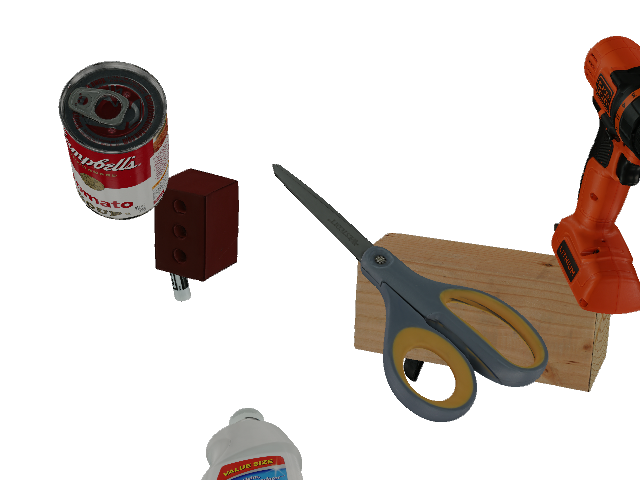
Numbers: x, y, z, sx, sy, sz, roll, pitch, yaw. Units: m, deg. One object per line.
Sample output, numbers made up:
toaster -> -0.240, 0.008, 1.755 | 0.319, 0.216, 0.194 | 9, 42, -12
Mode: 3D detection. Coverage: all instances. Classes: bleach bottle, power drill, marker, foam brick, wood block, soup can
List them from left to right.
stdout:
soup can -> -0.137, -0.065, 0.722 | 0.068, 0.068, 0.102 | 0, -24, -7
marker -> -0.166, 0.014, 1.205 | 0.020, 0.121, 0.020 | -6, 31, 3
foam brick -> -0.105, -0.014, 0.903 | 0.053, 0.078, 0.051 | 13, 24, 28
bleach bottle -> -0.058, 0.212, 0.790 | 0.102, 0.068, 0.251 | -4, 28, -4
wood block -> 0.142, 0.057, 0.930 | 0.206, 0.090, 0.090 | 8, 16, 22
power drill -> 0.232, -0.039, 0.806 | 0.057, 0.188, 0.184 | 3, 34, -5

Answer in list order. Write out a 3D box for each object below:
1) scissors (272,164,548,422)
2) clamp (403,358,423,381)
scissors -> 0.028, 0.029, 0.588 | 0.202, 0.016, 0.096 | 31, 52, 19
clamp -> 0.143, 0.081, 1.149 | 0.120, 0.171, 0.039 | 4, -44, -7
